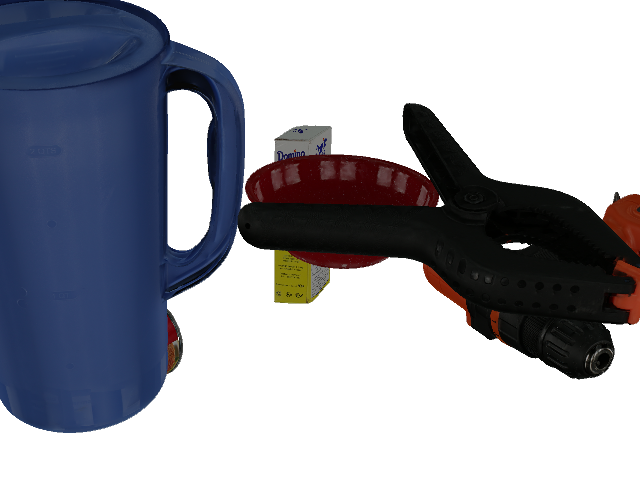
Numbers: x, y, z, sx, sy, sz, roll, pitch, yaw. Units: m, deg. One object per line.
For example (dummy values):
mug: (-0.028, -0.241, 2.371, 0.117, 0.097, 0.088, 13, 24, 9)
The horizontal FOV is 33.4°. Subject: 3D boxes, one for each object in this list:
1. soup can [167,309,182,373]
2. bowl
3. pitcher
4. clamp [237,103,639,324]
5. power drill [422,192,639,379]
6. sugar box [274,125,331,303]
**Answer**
soup can: (-0.162, 0.089, 0.798, 0.069, 0.068, 0.102, 0, 17, 35)
bowl: (0.017, -0.020, 0.896, 0.162, 0.055, 0.162, 2, 24, -1)
pitcher: (-0.137, -0.010, 0.618, 0.144, 0.243, 0.149, -27, 42, -36)
clamp: (0.071, -0.006, 0.572, 0.164, 0.036, 0.210, -30, 45, -33)
power drill: (0.192, 0.027, 0.755, 0.187, 0.057, 0.185, -13, 27, -24)
sugar box: (-0.019, -0.029, 1.132, 0.048, 0.176, 0.093, 2, 15, 14)
